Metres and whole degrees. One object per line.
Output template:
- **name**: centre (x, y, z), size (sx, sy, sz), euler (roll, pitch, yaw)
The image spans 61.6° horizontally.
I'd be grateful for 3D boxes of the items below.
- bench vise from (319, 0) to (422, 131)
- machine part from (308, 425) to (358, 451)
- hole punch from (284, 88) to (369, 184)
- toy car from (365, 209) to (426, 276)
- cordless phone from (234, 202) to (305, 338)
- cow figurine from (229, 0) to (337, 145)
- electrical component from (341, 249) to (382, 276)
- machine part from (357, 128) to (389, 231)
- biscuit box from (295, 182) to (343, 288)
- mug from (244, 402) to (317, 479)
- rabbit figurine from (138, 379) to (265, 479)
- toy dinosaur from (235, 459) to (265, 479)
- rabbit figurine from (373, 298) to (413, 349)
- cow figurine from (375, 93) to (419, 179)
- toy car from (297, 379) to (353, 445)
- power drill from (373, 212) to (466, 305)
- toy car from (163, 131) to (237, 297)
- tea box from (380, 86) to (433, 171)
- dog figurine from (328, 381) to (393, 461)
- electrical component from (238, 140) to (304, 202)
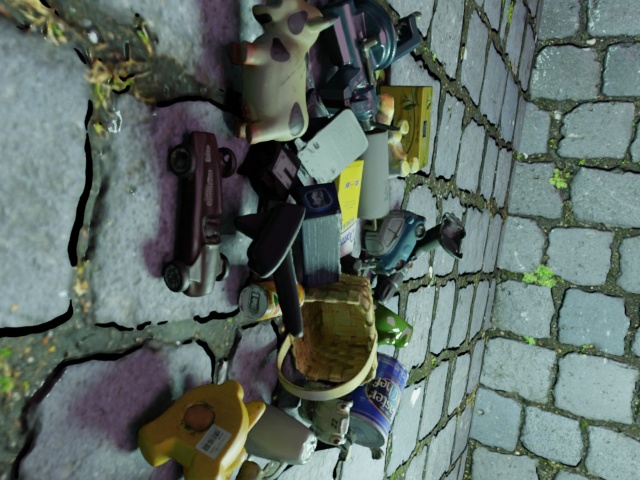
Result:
- **bench vise**: centre (0.097, -0.310, 0.905), size (0.240, 0.129, 0.223), euler (-38, 114, -27)
- **machine part**: centre (-0.001, 0.356, 0.956), size (0.084, 0.139, 0.039), euler (-25, 94, -54)
- **hole punch**: centre (-0.002, -0.161, 0.849), size (0.116, 0.092, 0.142), euler (-44, 149, -3)
- **toy car**: centre (0.146, -0.009, 1.155), size (0.102, 0.109, 0.161), euler (42, 71, -30)
- **cordless phone**: centre (-0.050, 0.047, 0.706), size (0.146, 0.089, 0.184), euler (-179, -105, -80)
- **cow figurine**: centre (-0.048, -0.224, 0.686), size (0.127, 0.086, 0.194), euler (-9, 108, -29)
- **electrical component**: centre (0.069, 0.043, 1.016), size (0.045, 0.078, 0.102), euler (-66, 165, 16)
- **machine part**: centre (0.093, -0.129, 1.022), size (0.079, 0.079, 0.242), euler (-39, 132, -51)
- **biscuit box**: centre (-0.002, -0.003, 0.829), size (0.202, 0.063, 0.059), euler (90, -11, -57)
- **mug**: centre (-0.066, 0.322, 0.846), size (0.109, 0.107, 0.080), euler (-63, 146, -32)
- **rabbit figurine**: centre (-0.148, 0.264, 0.703), size (0.162, 0.122, 0.173), euler (-61, 162, -48)
- **toy dinosaur**: centre (-0.115, 0.412, 0.718), size (0.198, 0.105, 0.470), euler (-52, 161, -32)
- **rabbit figurine**: centre (0.093, 0.213, 1.105), size (0.170, 0.121, 0.159), euler (-58, 144, -8)
- **cow figurine**: centre (0.125, -0.201, 1.062), size (0.068, 0.098, 0.167), euler (-32, 108, -47)
- **toy car**: centre (0.005, 0.288, 0.917), size (0.202, 0.056, 0.073), euler (171, -69, -75)
- **power drill**: centre (0.220, 0.035, 1.199), size (0.086, 0.207, 0.232), euler (36, 51, -16)
- **toy car**: centre (-0.141, -0.029, 0.653), size (0.089, 0.053, 0.202), euler (-6, 105, -58)
- **tea box**: centre (0.178, -0.236, 1.124), size (0.068, 0.098, 0.169), euler (-30, 123, -56)
- **dog figurine**: centre (0.070, 0.339, 1.124), size (0.172, 0.121, 0.190), euler (-78, 150, -66)
- **electrical component**: centre (-0.061, -0.095, 0.780), size (0.119, 0.048, 0.075), euler (45, 60, -58)
